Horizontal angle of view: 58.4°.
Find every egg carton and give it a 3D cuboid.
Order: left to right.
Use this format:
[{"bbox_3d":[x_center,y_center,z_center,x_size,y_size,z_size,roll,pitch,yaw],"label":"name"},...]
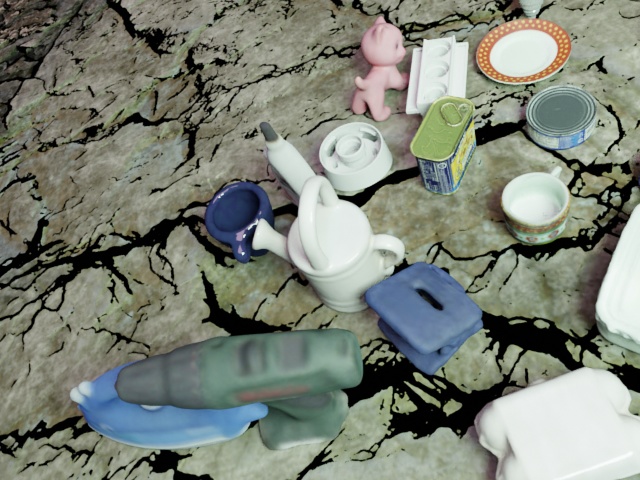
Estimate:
[{"bbox_3d":[0.232,0.187,0.550,0.150,0.070,0.107,-23,55,6],"label":"egg carton"}]

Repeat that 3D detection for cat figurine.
[{"bbox_3d":[0.085,-0.261,0.843,0.067,0.118,0.128,20,69,29],"label":"cat figurine"}]

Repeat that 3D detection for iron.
[{"bbox_3d":[-0.197,0.177,0.670,0.258,0.142,0.118,-16,56,11],"label":"iron"}]

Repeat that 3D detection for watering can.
[{"bbox_3d":[0.006,0.004,0.666,0.172,0.194,0.101,-18,56,10],"label":"watering can"}]

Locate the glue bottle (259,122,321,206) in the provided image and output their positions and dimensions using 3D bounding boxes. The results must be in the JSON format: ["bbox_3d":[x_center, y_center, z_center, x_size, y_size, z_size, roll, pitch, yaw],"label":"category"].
[{"bbox_3d":[-0.042,-0.099,0.758,0.078,0.173,0.037,36,77,33],"label":"glue bottle"}]

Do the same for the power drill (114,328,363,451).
[{"bbox_3d":[-0.058,0.156,0.591,0.229,0.209,0.075,-15,56,11],"label":"power drill"}]

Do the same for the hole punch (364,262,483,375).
[{"bbox_3d":[0.117,0.077,0.645,0.101,0.091,0.108,-42,56,-7],"label":"hole punch"}]

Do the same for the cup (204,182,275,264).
[{"bbox_3d":[-0.094,-0.007,0.771,0.091,0.095,0.117,-17,56,10],"label":"cup"}]
